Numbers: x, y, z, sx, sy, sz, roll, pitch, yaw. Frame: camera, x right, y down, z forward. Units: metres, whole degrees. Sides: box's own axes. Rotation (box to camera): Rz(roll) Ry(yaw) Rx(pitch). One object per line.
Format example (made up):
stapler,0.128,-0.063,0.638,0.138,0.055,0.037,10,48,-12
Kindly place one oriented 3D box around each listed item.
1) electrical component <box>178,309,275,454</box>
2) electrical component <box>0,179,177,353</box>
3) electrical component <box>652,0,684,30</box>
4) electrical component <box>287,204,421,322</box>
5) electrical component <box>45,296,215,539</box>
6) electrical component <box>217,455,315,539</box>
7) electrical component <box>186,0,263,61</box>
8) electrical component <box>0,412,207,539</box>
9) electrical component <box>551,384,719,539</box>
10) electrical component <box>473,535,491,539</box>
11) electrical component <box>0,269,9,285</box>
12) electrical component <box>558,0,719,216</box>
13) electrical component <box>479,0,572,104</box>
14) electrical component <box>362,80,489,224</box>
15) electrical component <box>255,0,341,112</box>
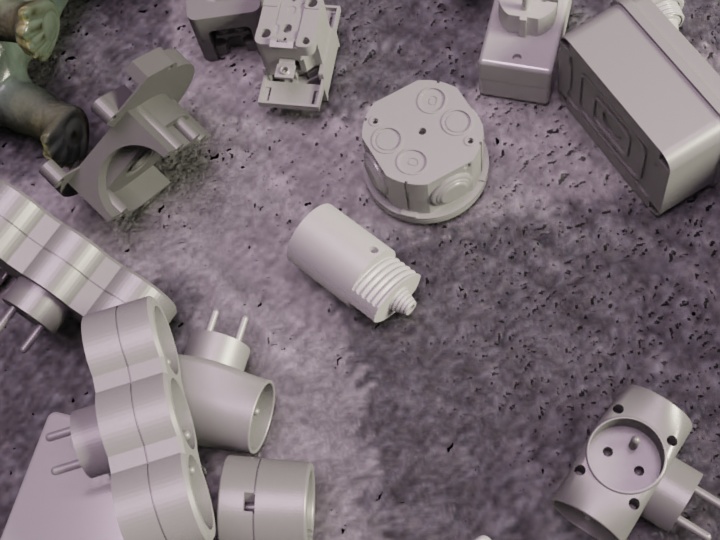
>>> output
electrical component,-0.088,0.061,0.631,0.077,0.043,0.079,12,68,12
electrical component,-0.186,0.014,0.638,0.138,0.052,0.073,36,73,-8
electrical component,0.196,-0.169,0.704,0.035,0.035,0.061,-16,68,0
electrical component,0.000,0.000,0.647,0.081,0.043,0.043,37,75,20
electrical component,-0.128,0.086,0.564,0.074,0.052,0.138,-17,65,-1
electrical component,-0.050,0.130,0.590,0.047,0.055,0.055,1,66,3
electrical component,-0.091,-0.199,0.739,0.050,0.055,0.089,-7,66,3
electrical component,-0.141,0.136,0.601,0.100,0.048,0.099,12,68,11
electrical component,0.157,0.114,0.578,0.079,0.044,0.077,31,73,19
electrical component,0.059,0.182,0.550,0.062,0.061,0.096,-33,67,-8
electrical component,-0.254,-0.014,0.683,0.055,0.048,0.066,28,72,25
electrical component,0.176,-0.101,0.653,0.057,0.078,0.113,-31,66,-4
electrical component,0.107,-0.164,0.689,0.047,0.075,0.083,11,68,11
electrical component,0.040,-0.074,0.671,0.080,0.051,0.080,-2,66,6
electrical component,-0.041,-0.148,0.708,0.042,0.063,0.081,6,67,9
